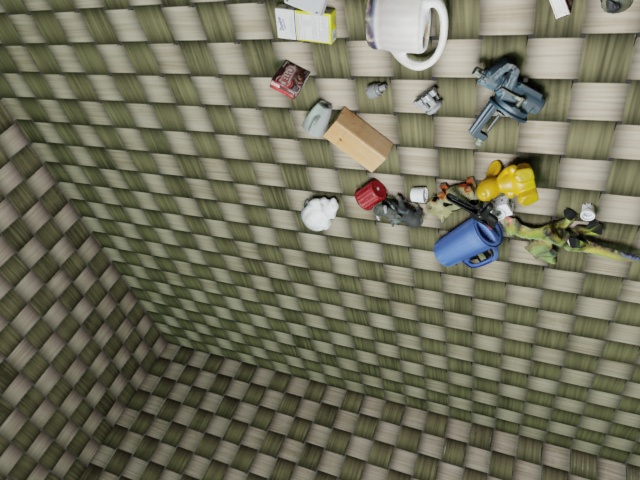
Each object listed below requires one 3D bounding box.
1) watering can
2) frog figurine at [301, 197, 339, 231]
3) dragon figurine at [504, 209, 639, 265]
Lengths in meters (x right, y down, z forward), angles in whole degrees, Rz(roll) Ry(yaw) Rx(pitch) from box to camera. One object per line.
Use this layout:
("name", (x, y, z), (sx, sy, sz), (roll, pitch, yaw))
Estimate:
("watering can", (0.224, -0.604, 1.340), (0.225, 0.106, 0.339), (12, 139, 20))
("frog figurine", (0.006, -0.102, 2.020), (0.159, 0.124, 0.136), (-3, 113, 48))
("dragon figurine", (0.809, 0.017, 1.721), (0.411, 0.124, 0.239), (28, 159, 3))
